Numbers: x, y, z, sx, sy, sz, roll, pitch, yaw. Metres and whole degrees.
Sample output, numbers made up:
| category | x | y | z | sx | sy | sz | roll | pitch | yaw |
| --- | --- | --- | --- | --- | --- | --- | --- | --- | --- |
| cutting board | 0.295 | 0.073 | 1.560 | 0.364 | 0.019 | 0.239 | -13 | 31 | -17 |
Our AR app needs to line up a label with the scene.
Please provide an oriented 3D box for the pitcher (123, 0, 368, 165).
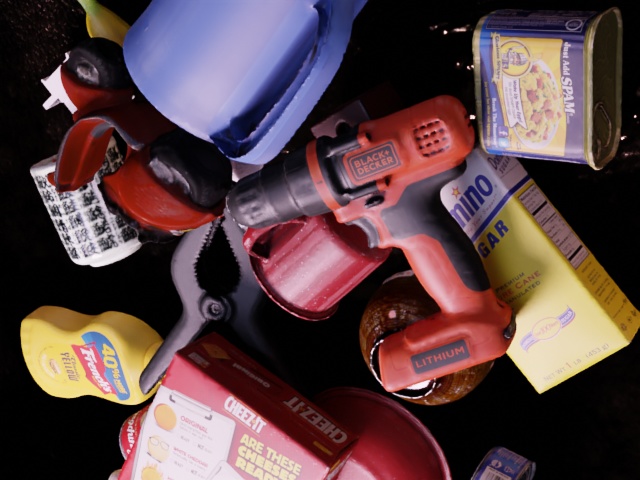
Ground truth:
| category | x | y | z | sx | sy | sz | roll | pitch | yaw |
| --- | --- | --- | --- | --- | --- | --- | --- | --- | --- |
| pitcher | -0.022 | -0.178 | 0.736 | 0.149 | 0.144 | 0.243 | 42 | 127 | -2 |

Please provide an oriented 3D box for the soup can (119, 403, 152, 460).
| category | x | y | z | sx | sy | sz | roll | pitch | yaw |
| --- | --- | --- | --- | --- | --- | --- | --- | --- | --- |
| soup can | -0.142 | 0.184 | 1.045 | 0.102 | 0.068 | 0.068 | -36 | 91 | 41 |

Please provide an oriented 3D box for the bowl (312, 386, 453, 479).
| category | x | y | z | sx | sy | sz | roll | pitch | yaw |
| --- | --- | --- | --- | --- | --- | --- | --- | --- | --- |
| bowl | 0.035 | 0.214 | 0.953 | 0.162 | 0.055 | 0.162 | 16 | 122 | 26 |

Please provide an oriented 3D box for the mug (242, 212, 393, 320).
| category | x | y | z | sx | sy | sz | roll | pitch | yaw |
| --- | --- | --- | --- | --- | --- | --- | --- | --- | --- |
| mug | -0.005 | 0.001 | 0.835 | 0.082 | 0.117 | 0.093 | -43 | 47 | 35 |

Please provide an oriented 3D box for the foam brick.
| category | x | y | z | sx | sy | sz | roll | pitch | yaw |
| --- | --- | --- | --- | --- | --- | --- | --- | --- | --- |
| foam brick | 0.041 | -0.071 | 0.802 | 0.053 | 0.051 | 0.078 | -26 | 97 | 40 |

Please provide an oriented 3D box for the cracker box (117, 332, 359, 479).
| category | x | y | z | sx | sy | sz | roll | pitch | yaw |
| --- | --- | --- | --- | --- | --- | --- | --- | --- | --- |
| cracker box | -0.084 | 0.213 | 0.936 | 0.164 | 0.072 | 0.214 | 34 | 117 | 15 |

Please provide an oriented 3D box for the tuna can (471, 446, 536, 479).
| category | x | y | z | sx | sy | sz | roll | pitch | yaw |
| --- | --- | --- | --- | --- | --- | --- | --- | --- | --- |
| tuna can | 0.140 | 0.211 | 0.860 | 0.034 | 0.086 | 0.086 | 24 | 125 | 23 |

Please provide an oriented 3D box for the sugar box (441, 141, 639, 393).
| category | x | y | z | sx | sy | sz | roll | pitch | yaw |
| --- | --- | --- | --- | --- | --- | --- | --- | --- | --- |
| sugar box | 0.144 | 0.018 | 0.783 | 0.176 | 0.048 | 0.093 | 49 | 130 | 1 |

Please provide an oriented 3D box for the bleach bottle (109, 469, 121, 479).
| category | x | y | z | sx | sy | sz | roll | pitch | yaw |
| --- | --- | --- | --- | --- | --- | --- | --- | --- | --- |
| bleach bottle | -0.088 | 0.285 | 1.057 | 0.251 | 0.102 | 0.068 | 8 | 77 | 22 |

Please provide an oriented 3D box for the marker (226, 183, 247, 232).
| category | x | y | z | sx | sy | sz | roll | pitch | yaw |
| --- | --- | --- | --- | --- | --- | --- | --- | --- | --- |
| marker | -0.049 | -0.002 | 0.905 | 0.020 | 0.020 | 0.121 | -27 | 108 | 40 |

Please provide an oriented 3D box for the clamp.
| category | x | y | z | sx | sy | sz | roll | pitch | yaw |
| --- | --- | --- | --- | --- | --- | --- | --- | --- | --- |
| clamp | -0.096 | 0.060 | 0.952 | 0.165 | 0.036 | 0.210 | -1 | 108 | 15 |

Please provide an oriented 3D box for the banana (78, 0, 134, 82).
| category | x | y | z | sx | sy | sz | roll | pitch | yaw |
| --- | --- | --- | --- | --- | --- | --- | --- | --- | --- |
| banana | -0.126 | -0.134 | 0.876 | 0.198 | 0.069 | 0.037 | 36 | 86 | 11 |

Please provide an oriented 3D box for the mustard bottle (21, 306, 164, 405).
| category | x | y | z | sx | sy | sz | roll | pitch | yaw |
| --- | --- | --- | --- | --- | --- | --- | --- | --- | --- |
| mustard bottle | -0.209 | 0.117 | 1.062 | 0.192 | 0.058 | 0.096 | 1 | 115 | 33 |

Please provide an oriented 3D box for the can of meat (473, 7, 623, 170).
| category | x | y | z | sx | sy | sz | roll | pitch | yaw |
| --- | --- | --- | --- | --- | --- | --- | --- | --- | --- |
| can of meat | 0.151 | -0.103 | 0.709 | 0.084 | 0.057 | 0.102 | 9 | 118 | 32 |

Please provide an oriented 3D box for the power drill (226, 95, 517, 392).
| category | x | y | z | sx | sy | sz | roll | pitch | yaw |
| --- | --- | --- | --- | --- | --- | --- | --- | --- | --- |
| power drill | 0.044 | 0.010 | 0.755 | 0.185 | 0.057 | 0.187 | -20 | 103 | 20 |
